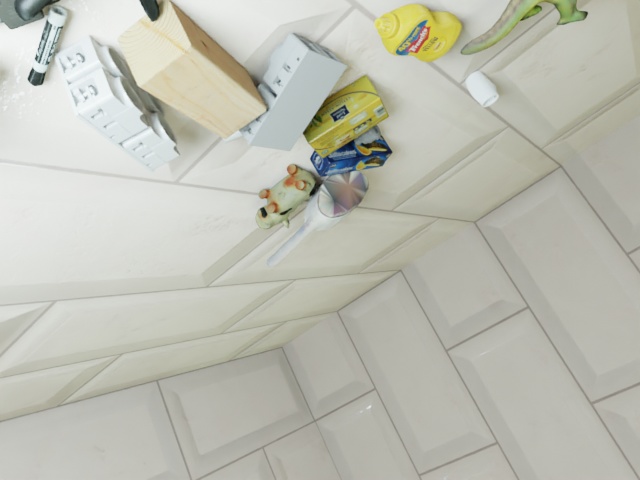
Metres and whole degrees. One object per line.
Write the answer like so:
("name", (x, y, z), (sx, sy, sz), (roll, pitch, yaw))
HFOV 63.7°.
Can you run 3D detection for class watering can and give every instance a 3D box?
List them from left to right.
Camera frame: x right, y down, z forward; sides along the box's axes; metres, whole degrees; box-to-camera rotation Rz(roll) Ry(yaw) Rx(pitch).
("watering can", (0.004, -0.066, 1.320), (0.352, 0.104, 0.221), (-47, -178, -22))

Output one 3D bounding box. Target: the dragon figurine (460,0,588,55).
("dragon figurine", (0.431, -0.505, 0.920), (0.411, 0.124, 0.238), (-29, 144, -3))
